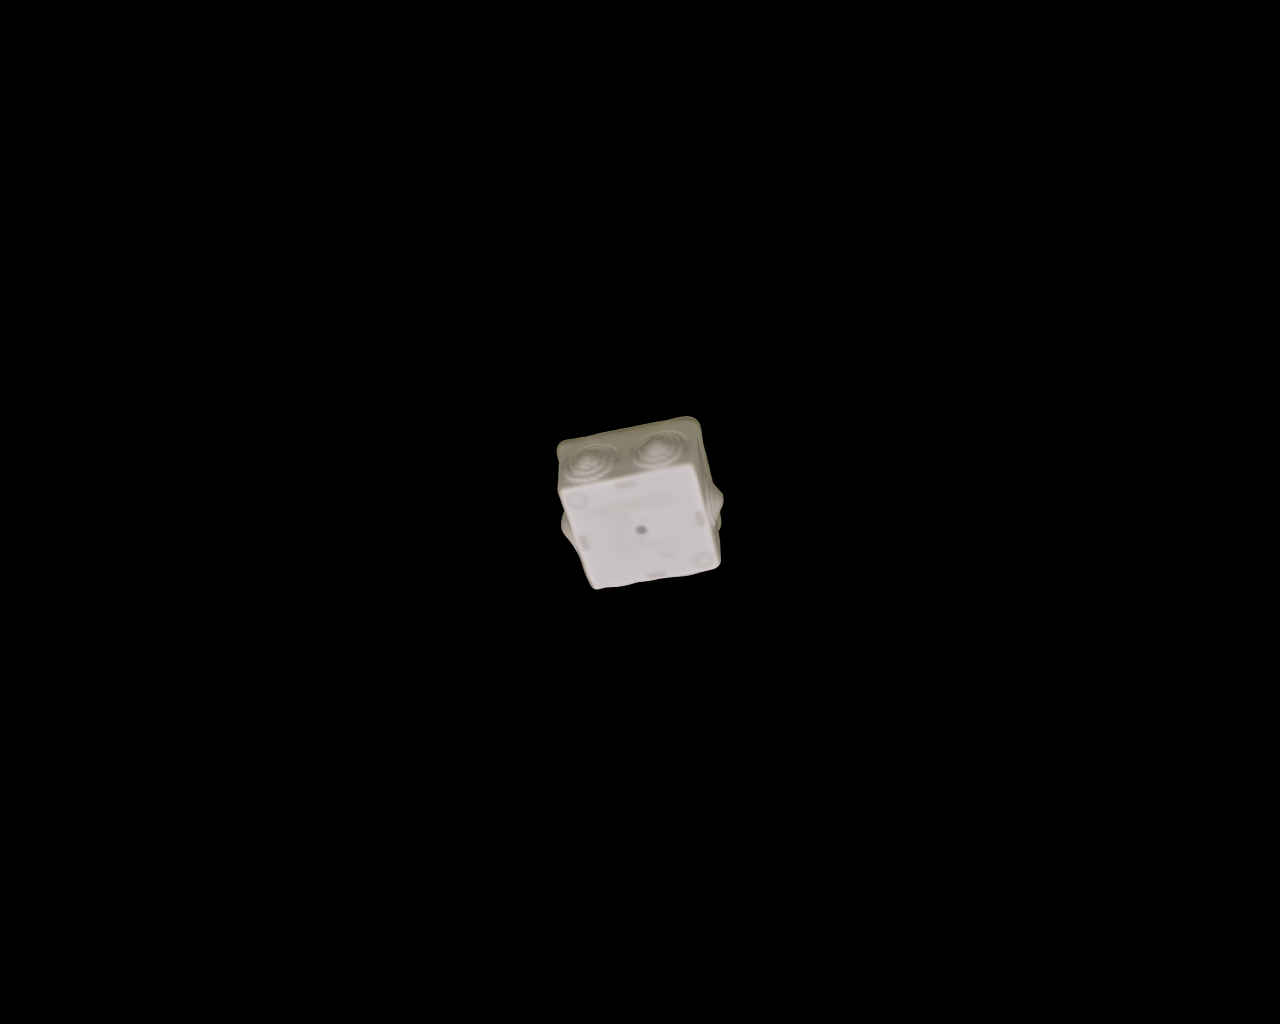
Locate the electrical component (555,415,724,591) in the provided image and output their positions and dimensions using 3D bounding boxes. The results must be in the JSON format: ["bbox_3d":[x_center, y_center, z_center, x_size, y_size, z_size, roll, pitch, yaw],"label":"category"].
[{"bbox_3d":[0.001,-0.003,0.650,0.100,0.099,0.048,-10,36,8],"label":"electrical component"}]
